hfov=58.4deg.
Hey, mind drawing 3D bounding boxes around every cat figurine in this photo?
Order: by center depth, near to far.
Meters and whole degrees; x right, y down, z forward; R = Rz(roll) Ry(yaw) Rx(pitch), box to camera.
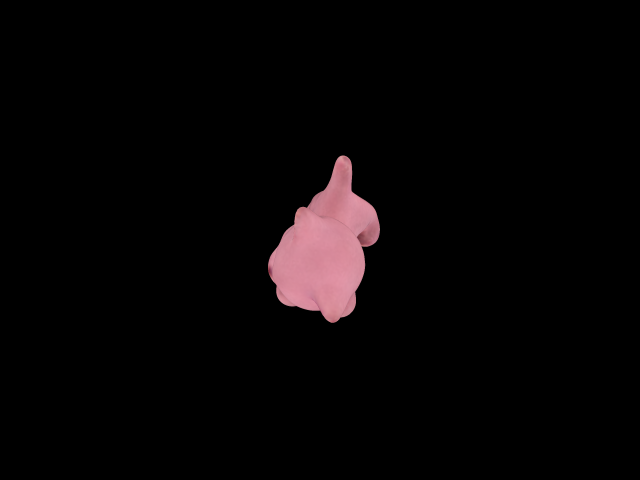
[{"bbox_3d":[0.004,0.001,0.400,0.067,0.118,0.128,14,64,7],"label":"cat figurine"}]
